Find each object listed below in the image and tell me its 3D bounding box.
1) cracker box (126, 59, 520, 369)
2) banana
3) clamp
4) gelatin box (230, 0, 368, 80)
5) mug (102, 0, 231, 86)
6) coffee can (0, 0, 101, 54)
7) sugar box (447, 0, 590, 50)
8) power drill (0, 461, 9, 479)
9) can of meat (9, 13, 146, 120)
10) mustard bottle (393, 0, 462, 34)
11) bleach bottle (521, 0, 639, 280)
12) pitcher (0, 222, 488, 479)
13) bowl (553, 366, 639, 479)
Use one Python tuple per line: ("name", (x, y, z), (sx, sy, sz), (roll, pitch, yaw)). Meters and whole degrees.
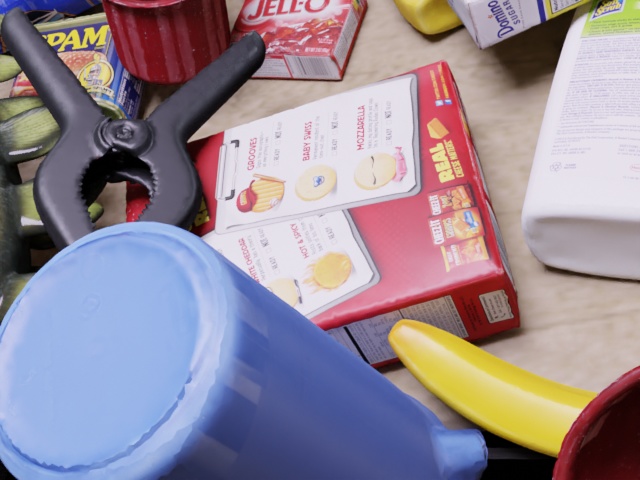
("cracker box", (-0.004, 0.001, 0.633), (0.214, 0.072, 0.164), (-17, 51, 11))
("banana", (0.129, 0.080, 0.529), (0.198, 0.069, 0.037), (4, 17, 24))
("clamp", (-0.105, -0.057, 0.628), (0.164, 0.036, 0.210), (-2, 57, -10))
("gelatin box", (-0.018, -0.153, 0.768), (0.089, 0.030, 0.073), (5, 60, 24))
("mug", (-0.103, -0.170, 0.734), (0.093, 0.081, 0.117), (6, 54, 8))
("coffee can", (-0.255, -0.207, 0.855), (0.140, 0.102, 0.103), (-27, 52, 3))
("sugar box", (0.156, -0.189, 0.646), (0.176, 0.048, 0.093), (-25, 48, 5))
("power drill", (-0.275, 0.121, 0.670), (0.188, 0.057, 0.184), (14, 60, 26))
("can of meat", (-0.178, -0.114, 0.791), (0.102, 0.057, 0.084), (-5, 58, 19))
("mustard bottle", (0.060, -0.231, 0.773), (0.096, 0.058, 0.192), (-38, 51, 1))
("bleach bottle", (0.192, -0.098, 0.628), (0.103, 0.068, 0.250), (6, 58, 24))
("pitcher", (-0.041, 0.095, 0.474), (0.145, 0.242, 0.149), (25, 77, 35))
("bowl", (0.185, 0.110, 0.458), (0.162, 0.162, 0.055), (4, 20, 24))
